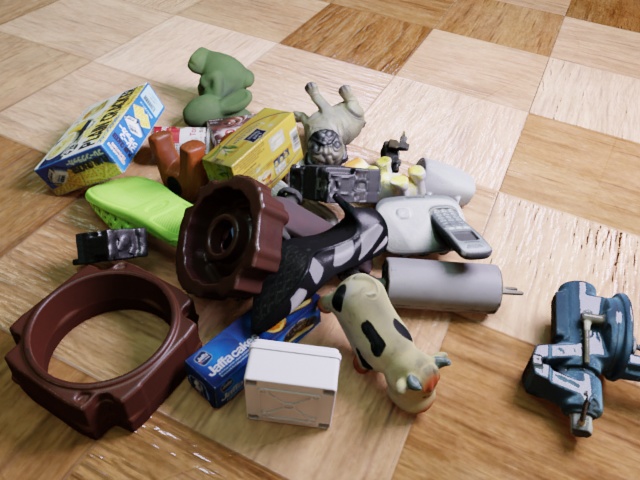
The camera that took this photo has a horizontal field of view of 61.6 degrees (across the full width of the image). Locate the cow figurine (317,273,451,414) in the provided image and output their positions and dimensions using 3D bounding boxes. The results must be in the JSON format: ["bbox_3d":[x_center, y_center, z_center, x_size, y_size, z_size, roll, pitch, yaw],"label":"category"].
[{"bbox_3d":[0.087,0.131,0.694,0.085,0.127,0.195,-27,82,-25],"label":"cow figurine"}]

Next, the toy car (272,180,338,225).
[{"bbox_3d":[-0.060,-0.056,0.925,0.202,0.056,0.073,32,51,25],"label":"toy car"}]

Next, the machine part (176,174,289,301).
[{"bbox_3d":[-0.122,-0.001,0.728,0.056,0.179,0.179,23,23,-49],"label":"machine part"}]

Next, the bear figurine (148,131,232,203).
[{"bbox_3d":[-0.183,-0.147,0.948,0.120,0.131,0.196,24,44,33],"label":"bear figurine"}]

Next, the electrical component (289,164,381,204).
[{"bbox_3d":[0.032,-0.093,0.880,0.134,0.058,0.115,-4,14,-37],"label":"electrical component"}]

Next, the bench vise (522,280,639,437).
[{"bbox_3d":[0.399,0.158,0.703,0.241,0.128,0.224,8,43,13],"label":"bench vise"}]

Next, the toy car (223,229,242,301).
[{"bbox_3d":[-0.103,0.011,0.826,0.103,0.109,0.162,4,51,-33],"label":"toy car"}]

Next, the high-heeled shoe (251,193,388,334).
[{"bbox_3d":[0.007,0.047,0.758,0.086,0.145,0.248,22,72,45],"label":"high-heeled shoe"}]

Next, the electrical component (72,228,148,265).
[{"bbox_3d":[-0.323,0.011,0.804,0.119,0.047,0.075,-5,0,36],"label":"electrical component"}]

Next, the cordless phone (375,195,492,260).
[{"bbox_3d":[0.169,-0.003,0.825,0.147,0.088,0.184,-3,21,-8],"label":"cordless phone"}]

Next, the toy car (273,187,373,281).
[{"bbox_3d":[-0.002,-0.003,0.828,0.202,0.053,0.089,28,54,-27],"label":"toy car"}]

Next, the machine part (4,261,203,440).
[{"bbox_3d":[-0.273,0.131,0.697,0.202,0.087,0.201,26,48,18],"label":"machine part"}]

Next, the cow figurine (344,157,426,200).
[{"bbox_3d":[0.114,-0.094,0.967,0.068,0.098,0.168,-34,37,-27],"label":"cow figurine"}]

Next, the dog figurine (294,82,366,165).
[{"bbox_3d":[0.038,-0.199,1.051,0.172,0.121,0.191,-3,52,-20],"label":"dog figurine"}]

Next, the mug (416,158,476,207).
[{"bbox_3d":[0.227,-0.093,0.973,0.107,0.080,0.110,9,40,-10],"label":"mug"}]

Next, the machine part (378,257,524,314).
[{"bbox_3d":[0.179,0.068,0.806,0.243,0.079,0.079,3,44,0],"label":"machine part"}]

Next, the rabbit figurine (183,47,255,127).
[{"bbox_3d":[-0.218,-0.296,1.141,0.159,0.121,0.170,19,64,4],"label":"rabbit figurine"}]

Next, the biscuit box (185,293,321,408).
[{"bbox_3d":[-0.084,0.135,0.727,0.063,0.059,0.203,34,51,26],"label":"biscuit box"}]

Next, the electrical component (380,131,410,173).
[{"bbox_3d":[0.142,-0.159,1.025,0.045,0.102,0.078,-3,70,-4],"label":"electrical component"}]

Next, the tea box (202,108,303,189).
[{"bbox_3d":[-0.108,-0.136,0.899,0.068,0.098,0.169,18,49,31],"label":"tea box"}]
